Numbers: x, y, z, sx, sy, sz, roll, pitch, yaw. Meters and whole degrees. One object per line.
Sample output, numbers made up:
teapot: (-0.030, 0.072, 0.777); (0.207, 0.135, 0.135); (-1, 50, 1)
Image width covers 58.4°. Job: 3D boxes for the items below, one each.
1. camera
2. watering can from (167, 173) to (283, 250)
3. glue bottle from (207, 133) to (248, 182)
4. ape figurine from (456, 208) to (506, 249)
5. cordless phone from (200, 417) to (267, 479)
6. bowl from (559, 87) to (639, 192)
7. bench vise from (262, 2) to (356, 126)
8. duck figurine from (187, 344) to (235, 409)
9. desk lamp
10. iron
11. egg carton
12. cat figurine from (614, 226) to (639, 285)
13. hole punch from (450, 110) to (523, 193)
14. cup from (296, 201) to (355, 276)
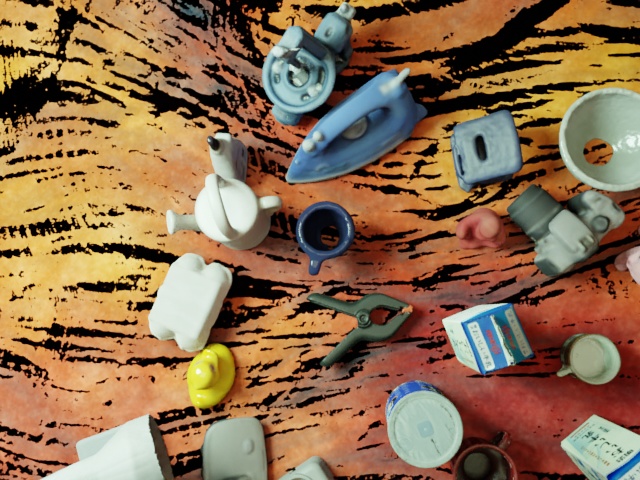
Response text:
camera: (0.374, -0.034, 0.893); (0.143, 0.101, 0.136); (-43, 81, -2)
watering can: (-0.148, -0.040, 0.887); (0.173, 0.194, 0.101); (-34, 81, 0)
glue bottle: (-0.151, -0.136, 0.910); (0.037, 0.173, 0.078); (5, 83, 6)
ape figurine: (0.260, -0.017, 0.904); (0.077, 0.092, 0.076); (32, 86, 8)
cordless phone: (-0.138, 0.346, 0.841); (0.094, 0.185, 0.147); (-8, 82, 4)
bowl: (0.457, -0.152, 0.915); (0.167, 0.075, 0.167); (-1, 83, 4)
bench vise: (-0.024, -0.300, 0.898); (0.121, 0.220, 0.207); (17, 84, 7)
duck figurine: (-0.181, 0.218, 0.911); (0.077, 0.086, 0.105); (16, 84, 7)
desk lamp: (-0.297, 0.335, 0.840); (0.203, 0.213, 0.118); (-21, 81, 2)
iron: (0.045, -0.181, 0.917); (0.258, 0.141, 0.118); (-35, 81, -1)
egg carton: (-0.212, 0.101, 0.937); (0.107, 0.069, 0.150); (21, 85, 7)
cat figurine: (0.510, 0.025, 0.866); (0.067, 0.118, 0.128); (35, 87, 8)
hole punch: (0.265, -0.142, 0.920); (0.101, 0.091, 0.109); (-10, 82, 3)
cup: (0.008, 0.003, 0.919); (0.091, 0.095, 0.118); (15, 84, 6)
